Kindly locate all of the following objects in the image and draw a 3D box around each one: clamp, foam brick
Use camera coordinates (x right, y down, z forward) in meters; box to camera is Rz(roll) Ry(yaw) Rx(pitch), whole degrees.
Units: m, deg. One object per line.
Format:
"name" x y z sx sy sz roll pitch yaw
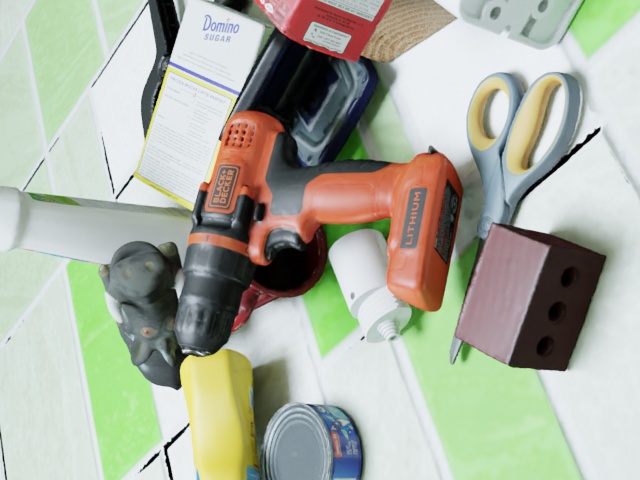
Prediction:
"clamp" -0.128 -0.168 1.027 0.165 0.036 0.210 5 87 48
"foam brick" 0.126 0.035 0.645 0.051 0.052 0.078 29 105 51

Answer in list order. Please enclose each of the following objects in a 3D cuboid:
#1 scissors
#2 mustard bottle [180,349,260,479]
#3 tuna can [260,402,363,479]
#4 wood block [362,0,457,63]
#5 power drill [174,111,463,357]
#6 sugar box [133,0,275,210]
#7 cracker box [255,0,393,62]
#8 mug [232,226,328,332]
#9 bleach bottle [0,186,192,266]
"scissors" 0.107 -0.025 0.712 0.096 0.016 0.202 48 119 47
"mustard bottle" -0.072 0.189 0.840 0.096 0.058 0.191 90 172 -69
"tuna can" -0.007 0.166 0.801 0.086 0.033 0.086 -15 70 50
"wood block" 0.035 -0.250 0.793 0.090 0.090 0.206 -27 61 45
"power drill" -0.005 0.001 0.736 0.188 0.057 0.184 7 74 23
"sugar box" -0.099 -0.119 0.956 0.093 0.048 0.176 28 103 30
"cracker box" 0.016 -0.249 0.682 0.214 0.072 0.164 -59 41 25
"mug" -0.057 0.022 0.846 0.082 0.093 0.117 -29 39 51
"bleach bottle" -0.221 -0.011 0.936 0.103 0.250 0.068 13 92 52
